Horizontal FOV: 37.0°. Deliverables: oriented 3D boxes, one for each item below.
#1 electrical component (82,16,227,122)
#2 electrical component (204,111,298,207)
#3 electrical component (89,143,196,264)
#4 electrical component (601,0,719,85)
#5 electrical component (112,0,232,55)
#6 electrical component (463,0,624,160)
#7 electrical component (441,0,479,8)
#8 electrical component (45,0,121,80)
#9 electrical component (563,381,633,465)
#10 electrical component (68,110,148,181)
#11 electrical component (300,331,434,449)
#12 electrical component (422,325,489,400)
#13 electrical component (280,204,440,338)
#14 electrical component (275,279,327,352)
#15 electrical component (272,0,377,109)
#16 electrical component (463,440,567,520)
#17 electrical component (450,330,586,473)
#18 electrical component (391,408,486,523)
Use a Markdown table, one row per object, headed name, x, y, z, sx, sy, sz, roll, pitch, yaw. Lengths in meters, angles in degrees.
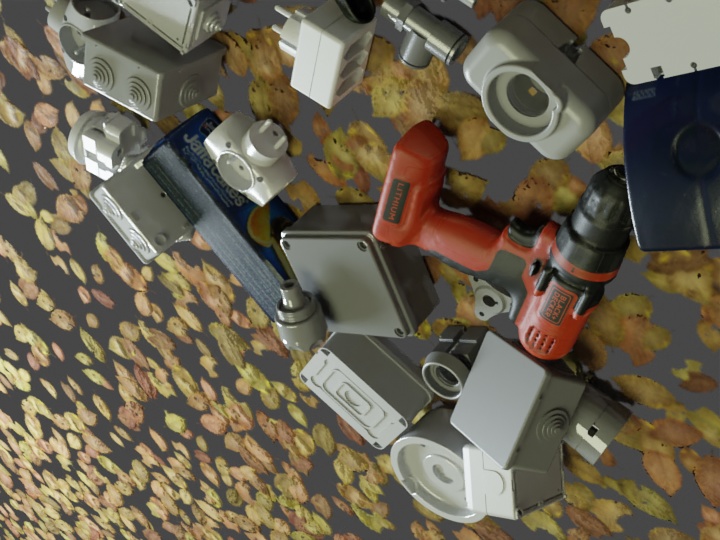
| name | x | y | z | sx | sy | sz | roll | pitch | yaw |
| --- | --- | --- | --- | --- | --- | --- | --- | --- | --- |
| electrical component | -0.175 | -0.173 | 0.913 | 0.100 | 0.100 | 0.048 | 29 | 127 | 20 |
| electrical component | -0.088 | -0.105 | 0.940 | 0.077 | 0.044 | 0.079 | 47 | 143 | -4 |
| electrical component | -0.194 | -0.068 | 1.030 | 0.099 | 0.100 | 0.048 | 52 | 155 | -10 |
| electrical component | 0.197 | -0.150 | 0.623 | 0.089 | 0.055 | 0.050 | -6 | 120 | 46 |
| electrical component | -0.142 | -0.225 | 0.862 | 0.096 | 0.061 | 0.061 | 38 | 142 | 8 |
| electrical component | 0.120 | -0.124 | 0.717 | 0.095 | 0.059 | 0.053 | 44 | 143 | 1 |
| electrical component | 0.054 | -0.198 | 0.728 | 0.061 | 0.035 | 0.035 | 35 | 142 | 7 |
| electrical component | -0.258 | -0.225 | 0.983 | 0.079 | 0.044 | 0.077 | 38 | 142 | 9 |
| electrical component | 0.191 | 0.125 | 0.891 | 0.047 | 0.055 | 0.055 | 37 | 142 | 15 |
| electrical component | -0.249 | -0.123 | 1.062 | 0.057 | 0.058 | 0.078 | 27 | 140 | 17 |
| electrical component | 0.008 | 0.107 | 1.039 | 0.113 | 0.057 | 0.078 | 42 | 143 | 3 |
| electrical component | 0.087 | 0.080 | 0.943 | 0.066 | 0.055 | 0.048 | -1 | 124 | 43 |
| electrical component | 0.000 | 0.000 | 0.947 | 0.109 | 0.056 | 0.108 | 2 | 126 | 41 |
| electrical component | -0.055 | 0.038 | 0.948 | 0.043 | 0.043 | 0.062 | 12 | 132 | 35 |
| electrical component | -0.036 | -0.175 | 0.822 | 0.077 | 0.047 | 0.065 | 33 | 142 | 14 |
| electrical component | 0.140 | 0.178 | 0.961 | 0.061 | 0.096 | 0.061 | -1 | 95 | 43 |
| electrical component | 0.130 | 0.109 | 0.881 | 0.100 | 0.048 | 0.099 | 37 | 108 | 58 |
| electrical component | 0.091 | 0.181 | 1.031 | 0.108 | 0.060 | 0.108 | 25 | 139 | 24 |
